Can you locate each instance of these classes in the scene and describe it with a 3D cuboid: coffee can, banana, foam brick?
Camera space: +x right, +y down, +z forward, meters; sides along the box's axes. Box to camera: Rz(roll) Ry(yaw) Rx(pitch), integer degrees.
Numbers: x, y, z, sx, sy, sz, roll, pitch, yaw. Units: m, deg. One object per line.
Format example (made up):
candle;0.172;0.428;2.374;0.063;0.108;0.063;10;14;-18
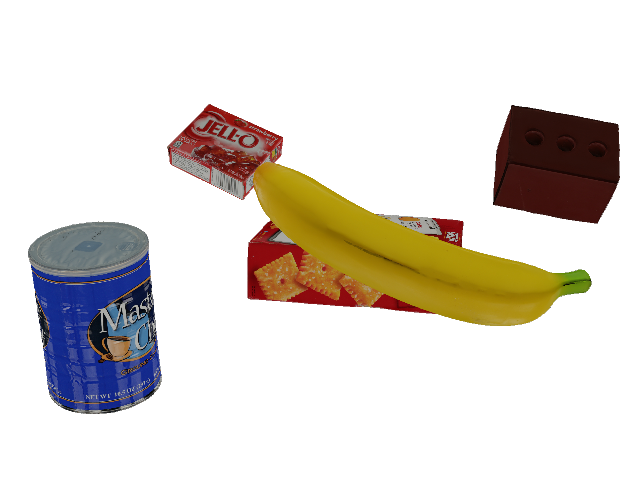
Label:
coffee can;-0.198;0.067;0.946;0.103;0.140;0.103;-1;24;0
banana;0.038;0.004;0.561;0.198;0.037;0.069;22;17;19
foam brick;0.163;-0.052;0.741;0.078;0.053;0.051;10;-35;1

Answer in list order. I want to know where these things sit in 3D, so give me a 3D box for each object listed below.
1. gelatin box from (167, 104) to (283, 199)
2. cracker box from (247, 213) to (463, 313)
gelatin box;-0.093;-0.088;1.044;0.089;0.030;0.073;26;53;16
cracker box;0.042;0.020;1.147;0.214;0.072;0.164;5;15;9
